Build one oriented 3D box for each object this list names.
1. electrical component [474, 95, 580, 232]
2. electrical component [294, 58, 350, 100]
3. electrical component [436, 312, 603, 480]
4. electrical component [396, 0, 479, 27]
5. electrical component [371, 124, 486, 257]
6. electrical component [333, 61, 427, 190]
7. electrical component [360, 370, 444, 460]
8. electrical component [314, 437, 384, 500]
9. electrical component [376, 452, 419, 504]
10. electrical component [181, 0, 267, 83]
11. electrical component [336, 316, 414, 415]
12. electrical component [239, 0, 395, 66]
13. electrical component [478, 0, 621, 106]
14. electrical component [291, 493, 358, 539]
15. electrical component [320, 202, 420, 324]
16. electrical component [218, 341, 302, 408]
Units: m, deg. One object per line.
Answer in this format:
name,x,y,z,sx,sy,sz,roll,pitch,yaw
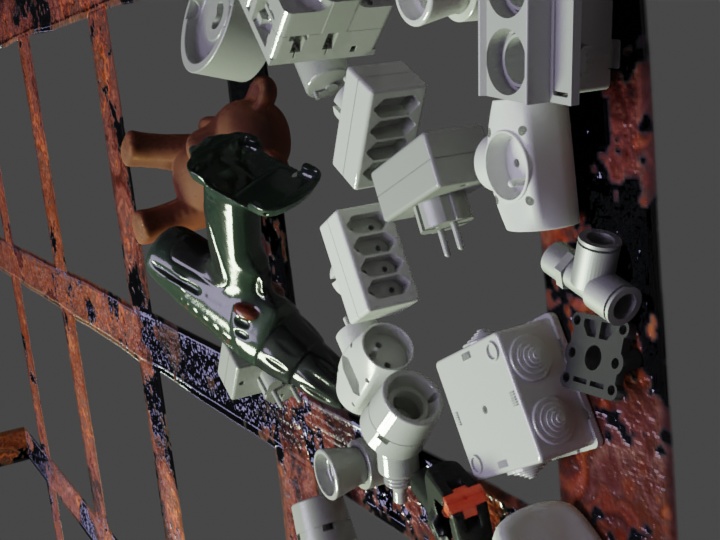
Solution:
electrical component,0.095,-0.065,0.645,0.079,0.044,0.077,9,109,62
electrical component,-0.035,-0.173,0.857,0.078,0.040,0.040,68,151,20
electrical component,0.099,0.084,0.692,0.100,0.048,0.099,-38,68,60
electrical component,0.055,-0.175,0.664,0.045,0.055,0.045,34,130,54
electrical component,0.054,-0.047,0.728,0.083,0.047,0.075,-31,73,62
electrical component,0.005,-0.116,0.796,0.075,0.047,0.083,52,143,41
electrical component,0.033,0.110,0.826,0.055,0.055,0.047,61,145,30
electrical component,-0.006,0.168,0.923,0.045,0.055,0.045,34,130,54
electrical component,0.031,0.160,0.871,0.035,0.035,0.061,28,127,57
electrical component,-0.108,-0.218,0.948,0.108,0.060,0.108,-27,58,52
electrical component,0.005,0.066,0.874,0.079,0.043,0.077,65,151,27
electrical component,-0.047,-0.233,0.801,0.150,0.089,0.061,66,150,24
electrical component,0.101,-0.155,0.575,0.079,0.063,0.121,28,124,57
electrical component,-0.035,0.238,1.011,0.055,0.055,0.047,-47,55,58
electrical component,0.000,0.000,0.853,0.076,0.047,0.083,-40,65,61
electrical component,-0.079,0.098,1.007,0.075,0.083,0.047,56,146,37
